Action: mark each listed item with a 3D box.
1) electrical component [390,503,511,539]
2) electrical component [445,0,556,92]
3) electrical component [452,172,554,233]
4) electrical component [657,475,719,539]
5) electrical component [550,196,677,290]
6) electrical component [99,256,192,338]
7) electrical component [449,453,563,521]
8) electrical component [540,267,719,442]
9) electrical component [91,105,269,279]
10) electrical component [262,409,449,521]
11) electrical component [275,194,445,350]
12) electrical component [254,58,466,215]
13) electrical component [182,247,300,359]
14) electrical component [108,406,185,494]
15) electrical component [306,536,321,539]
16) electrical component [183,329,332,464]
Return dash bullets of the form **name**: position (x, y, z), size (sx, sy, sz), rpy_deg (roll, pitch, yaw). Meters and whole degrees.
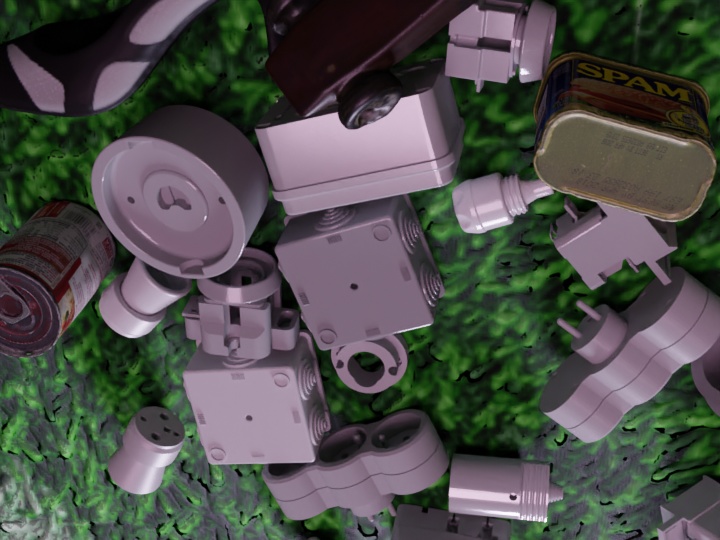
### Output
- **electrical component**: position (0.067, 0.222, 0.824), size (0.089, 0.055, 0.050), rpy_deg (8, 120, 7)
- **electrical component**: position (0.082, -0.135, 0.623), size (0.055, 0.048, 0.066), rpy_deg (11, 121, 14)
- **electrical component**: position (0.091, -0.045, 0.678), size (0.061, 0.035, 0.035), rpy_deg (-15, 115, 17)
- **electrical component**: position (0.261, 0.218, 0.770), size (0.079, 0.063, 0.121), rpy_deg (-27, 118, -20)
- **electrical component**: position (0.158, -0.024, 0.673), size (0.064, 0.042, 0.081), rpy_deg (-34, 107, 29)
- **electrical component**: position (-0.152, 0.016, 0.757), size (0.045, 0.045, 0.055), rpy_deg (40, 120, -12)
- **electrical component**: position (0.107, 0.159, 0.786), size (0.081, 0.043, 0.043), rpy_deg (3, 120, 9)
- **electrical component**: position (0.164, 0.048, 0.706), size (0.074, 0.052, 0.138), rpy_deg (36, 120, -9)
- **electrical component**: position (-0.111, -0.055, 0.695), size (0.108, 0.060, 0.108), rpy_deg (14, 132, 16)
- **electrical component**: position (0.003, 0.158, 0.802), size (0.138, 0.052, 0.073), rpy_deg (-18, 114, 21)
- **electrical component**: position (0.000, 0.000, 0.715), size (0.100, 0.048, 0.099), rpy_deg (-15, 115, 18)
- **electrical component**: position (0.002, -0.080, 0.652), size (0.113, 0.078, 0.057), rpy_deg (-10, 114, 17)
- **electrical component**: position (-0.082, 0.021, 0.739), size (0.078, 0.058, 0.057), rpy_deg (6, 123, 8)
- **electrical component**: position (-0.164, 0.139, 0.830), size (0.045, 0.045, 0.055), rpy_deg (29, 120, -6)
- **electrical component**: position (-0.034, 0.247, 0.861), size (0.047, 0.055, 0.055), rpy_deg (43, 119, -9)
- **electrical component**: position (-0.075, 0.094, 0.784), size (0.100, 0.048, 0.099), rpy_deg (-4, 118, 14)
